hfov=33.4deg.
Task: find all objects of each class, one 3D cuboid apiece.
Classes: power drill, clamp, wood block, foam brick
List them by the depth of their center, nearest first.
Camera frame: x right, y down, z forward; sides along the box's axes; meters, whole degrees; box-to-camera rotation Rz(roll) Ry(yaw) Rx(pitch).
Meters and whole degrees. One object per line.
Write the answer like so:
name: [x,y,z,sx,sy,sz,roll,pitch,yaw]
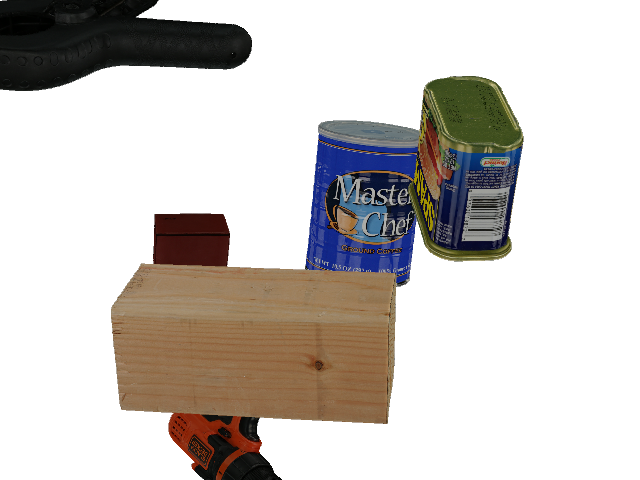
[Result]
clamp: [-0.137,-0.120,0.602,0.171,0.039,0.120,-9,30,-25]
wood block: [-0.047,0.078,0.828,0.206,0.091,0.090,2,23,7]
power drill: [-0.060,0.155,1.017,0.057,0.188,0.185,14,13,-47]
foam brick: [-0.138,0.004,1.136,0.078,0.051,0.053,0,25,-10]

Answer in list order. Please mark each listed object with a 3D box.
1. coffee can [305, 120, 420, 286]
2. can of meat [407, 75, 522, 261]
coffee can: [0.042,-0.036,1.010,0.103,0.140,0.103,5,15,-2]
can of meat: [0.094,-0.049,0.696,0.057,0.084,0.102,-1,34,-6]
